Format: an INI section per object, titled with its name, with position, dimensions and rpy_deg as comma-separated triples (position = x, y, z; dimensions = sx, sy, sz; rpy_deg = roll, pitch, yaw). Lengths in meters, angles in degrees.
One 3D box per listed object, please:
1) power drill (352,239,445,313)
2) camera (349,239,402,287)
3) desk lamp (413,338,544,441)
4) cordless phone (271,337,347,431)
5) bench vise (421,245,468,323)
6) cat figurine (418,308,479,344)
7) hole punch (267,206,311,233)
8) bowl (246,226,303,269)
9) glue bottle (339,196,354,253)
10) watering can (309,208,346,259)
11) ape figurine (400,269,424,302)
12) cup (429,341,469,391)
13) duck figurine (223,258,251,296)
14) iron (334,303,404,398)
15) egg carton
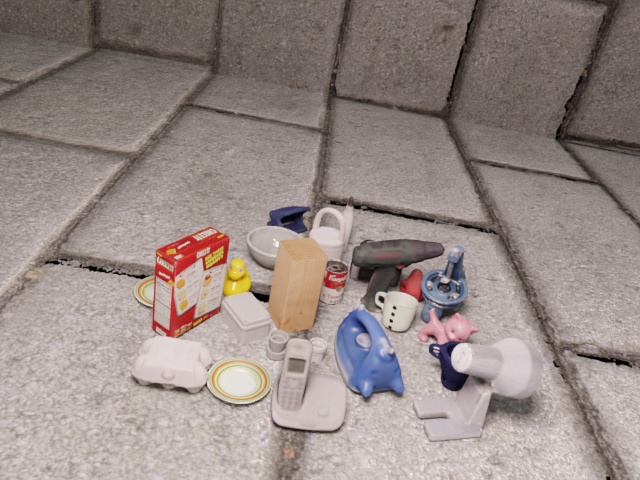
[power drill]
position = 0.187, 0.086, 1.471
dimensions = 0.230, 0.208, 0.075
rpy_deg = 6, 30, -11
[camera]
position = 0.160, 0.050, 1.633
dimensions = 0.143, 0.101, 0.137
rpy_deg = 10, 29, -4
[desk lamp]
position = 0.320, 0.293, 1.153
dimensions = 0.204, 0.213, 0.117
rpy_deg = 0, 31, -20
[cordless phone]
position = -0.014, 0.272, 1.095
dimensions = 0.148, 0.185, 0.094
rpy_deg = 7, 30, -9
[bench vise]
position = 0.333, 0.091, 1.505
dimensions = 0.121, 0.220, 0.207
rpy_deg = 16, 30, 7
[cat figurine]
position = 0.313, 0.214, 1.386
dimensions = 0.127, 0.118, 0.067
rpy_deg = 32, 35, 32
[hole punch]
position = -0.097, -0.076, 1.768
dimensions = 0.109, 0.091, 0.100
rpy_deg = -16, 39, -40
[bowl]
position = -0.125, 0.032, 1.587
dimensions = 0.167, 0.075, 0.167
rpy_deg = 9, 29, -5
[glue bottle]
position = 0.078, -0.052, 1.707
dimensions = 0.037, 0.173, 0.078
rpy_deg = 11, 29, -2
[watering can]
position = 0.016, 0.006, 1.561
dimensions = 0.101, 0.194, 0.173
rpy_deg = 14, 29, 4
[ape figurine]
position = 0.258, 0.120, 1.557
dimensions = 0.077, 0.092, 0.076
rpy_deg = 21, 31, 16
[cup]
position = 0.291, 0.284, 1.280
dimensions = 0.117, 0.095, 0.092
rpy_deg = 18, 30, 11
[duck figurine]
position = -0.209, 0.085, 1.450
dimensions = 0.077, 0.086, 0.104
rpy_deg = 14, 29, 4
[iron]
position = 0.101, 0.222, 1.270
dimensions = 0.119, 0.141, 0.257
rpy_deg = -1, 32, -21
[egg carton]
position = -0.294, 0.250, 1.148
dimensions = 0.150, 0.069, 0.107
rpy_deg = 9, 29, -4
